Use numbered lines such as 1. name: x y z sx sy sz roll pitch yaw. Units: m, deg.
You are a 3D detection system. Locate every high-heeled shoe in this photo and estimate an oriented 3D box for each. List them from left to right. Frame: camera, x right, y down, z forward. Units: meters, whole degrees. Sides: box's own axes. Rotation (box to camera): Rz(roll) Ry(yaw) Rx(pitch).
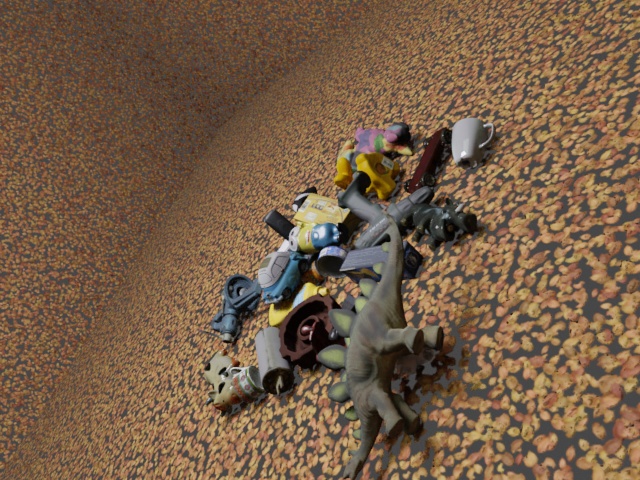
1. high-heeled shoe: -0.013 -0.095 1.658 0.145 0.086 0.249 -22 42 41

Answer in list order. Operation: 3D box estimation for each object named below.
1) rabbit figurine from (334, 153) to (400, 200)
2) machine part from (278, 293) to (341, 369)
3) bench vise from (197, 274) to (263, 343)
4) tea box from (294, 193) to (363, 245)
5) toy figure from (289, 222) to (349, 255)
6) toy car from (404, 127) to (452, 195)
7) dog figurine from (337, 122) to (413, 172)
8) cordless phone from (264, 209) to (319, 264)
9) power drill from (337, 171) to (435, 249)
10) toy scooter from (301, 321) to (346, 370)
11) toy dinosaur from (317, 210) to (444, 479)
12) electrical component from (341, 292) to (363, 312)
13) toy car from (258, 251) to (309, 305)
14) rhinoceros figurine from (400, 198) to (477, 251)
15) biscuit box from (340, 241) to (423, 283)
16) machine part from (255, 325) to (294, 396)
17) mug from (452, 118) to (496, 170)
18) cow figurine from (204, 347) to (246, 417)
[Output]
1. rabbit figurine: 0.115 -0.158 1.486 0.173 0.162 0.122 -44 31 54
2. machine part: -0.018 0.208 1.235 0.179 0.056 0.179 -29 36 24
3. bench vise: -0.233 0.181 1.573 0.240 0.128 0.224 -36 26 40
4. tea box: 0.022 -0.061 1.502 0.170 0.068 0.098 23 72 41
5. toy figure: -0.003 -0.001 1.406 0.180 0.089 0.082 -9 48 37
6. toy car: 0.280 -0.196 1.357 0.202 0.053 0.089 -63 17 -20
7. dog figurine: 0.169 -0.261 1.569 0.191 0.108 0.219 -53 28 -10
8. cordless phone: -0.099 0.014 1.510 0.146 0.184 0.089 -53 15 -9
9. power drill: 0.150 -0.085 1.329 0.232 0.086 0.207 -51 56 12
10. toy scooter: 0.041 0.203 1.081 0.184 0.135 0.075 -25 32 38
11. toy dinosaur: 0.103 0.170 0.935 0.199 0.105 0.471 7 72 38
12. electrical component: 0.086 0.153 1.153 0.119 0.074 0.048 -49 24 -6
13. toy car: -0.108 0.085 1.392 0.109 0.103 0.161 -17 35 51
14. rhinoceros figurine: 0.258 -0.038 1.156 0.112 0.073 0.190 -43 22 -13
15. biscuit box: 0.137 0.054 1.225 0.203 0.059 0.063 -12 42 53
16. machine part: -0.111 0.284 1.280 0.079 0.079 0.243 -45 26 8
17. mug: 0.358 -0.220 1.247 0.110 0.080 0.107 -12 54 42
18. cow figurine: -0.245 0.364 1.376 0.127 0.085 0.195 -48 27 -13
